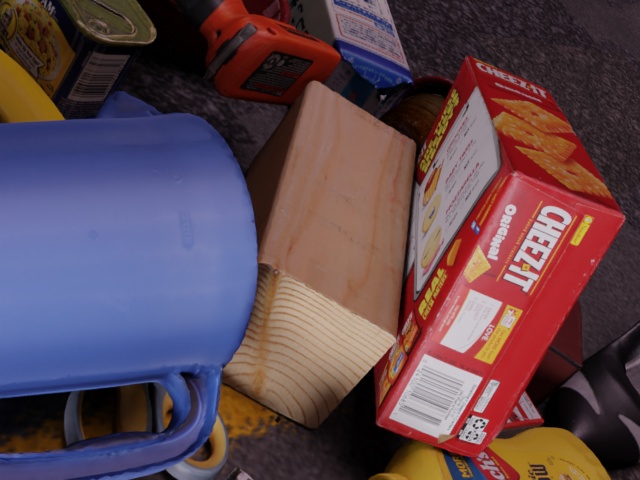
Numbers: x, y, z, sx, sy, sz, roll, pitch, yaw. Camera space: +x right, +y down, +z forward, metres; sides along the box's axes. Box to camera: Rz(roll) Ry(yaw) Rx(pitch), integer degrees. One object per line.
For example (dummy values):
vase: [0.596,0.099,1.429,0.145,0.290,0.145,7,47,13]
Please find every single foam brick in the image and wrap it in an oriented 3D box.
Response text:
foam brick: [0.153,0.069,0.770,0.051,0.053,0.078,32,33,-10]

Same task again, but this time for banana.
banana: [-0.179,-0.064,0.619,0.069,0.037,0.198,-1,51,-48]

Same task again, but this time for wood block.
wood block: [-0.005,0.001,0.664,0.090,0.091,0.206,30,35,-12]

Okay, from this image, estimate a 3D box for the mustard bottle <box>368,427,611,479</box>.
mustard bottle: [0.090,0.153,0.606,0.191,0.058,0.096,9,50,-37]

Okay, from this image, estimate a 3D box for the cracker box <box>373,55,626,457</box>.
cracker box: [0.093,0.001,0.641,0.072,0.164,0.213,22,24,-8]

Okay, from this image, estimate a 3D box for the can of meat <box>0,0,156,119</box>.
can of meat: [-0.161,-0.129,0.671,0.057,0.084,0.102,-9,56,-49]

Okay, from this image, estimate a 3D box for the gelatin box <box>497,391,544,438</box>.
gelatin box: [0.095,0.101,0.698,0.089,0.030,0.073,2,47,-42]

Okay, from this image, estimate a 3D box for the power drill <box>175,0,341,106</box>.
power drill: [-0.068,-0.178,0.736,0.188,0.057,0.184,53,26,18]

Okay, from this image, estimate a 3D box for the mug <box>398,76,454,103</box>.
mug: [0.100,-0.087,0.884,0.117,0.093,0.081,19,12,39]

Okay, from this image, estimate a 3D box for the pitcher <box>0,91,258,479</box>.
pitcher: [-0.155,0.021,0.458,0.242,0.145,0.149,-5,28,-37]

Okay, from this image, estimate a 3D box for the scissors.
scissors: [-0.090,0.055,0.584,0.096,0.016,0.201,26,35,-20]

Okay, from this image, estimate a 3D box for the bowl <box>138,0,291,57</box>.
bowl: [-0.104,-0.193,0.827,0.162,0.055,0.162,25,36,-20]

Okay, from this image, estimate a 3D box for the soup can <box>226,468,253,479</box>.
soup can: [-0.022,0.161,0.480,0.102,0.069,0.068,42,33,5]
